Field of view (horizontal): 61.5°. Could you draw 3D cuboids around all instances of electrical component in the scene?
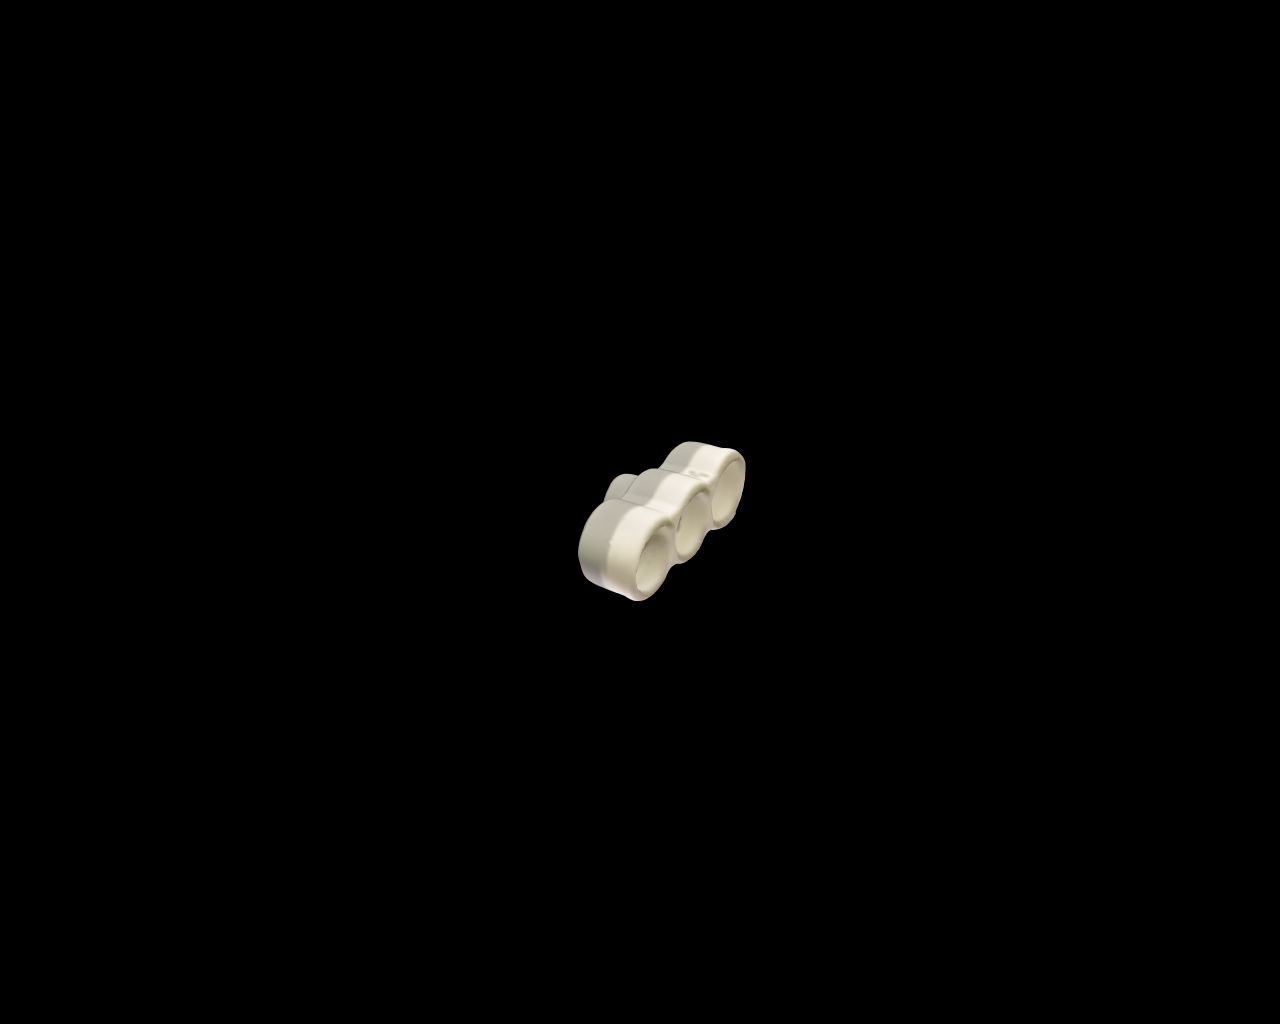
[{"bbox_3d":[0.001,-0.003,0.650,0.074,0.052,0.138,18,36,27],"label":"electrical component"}]
